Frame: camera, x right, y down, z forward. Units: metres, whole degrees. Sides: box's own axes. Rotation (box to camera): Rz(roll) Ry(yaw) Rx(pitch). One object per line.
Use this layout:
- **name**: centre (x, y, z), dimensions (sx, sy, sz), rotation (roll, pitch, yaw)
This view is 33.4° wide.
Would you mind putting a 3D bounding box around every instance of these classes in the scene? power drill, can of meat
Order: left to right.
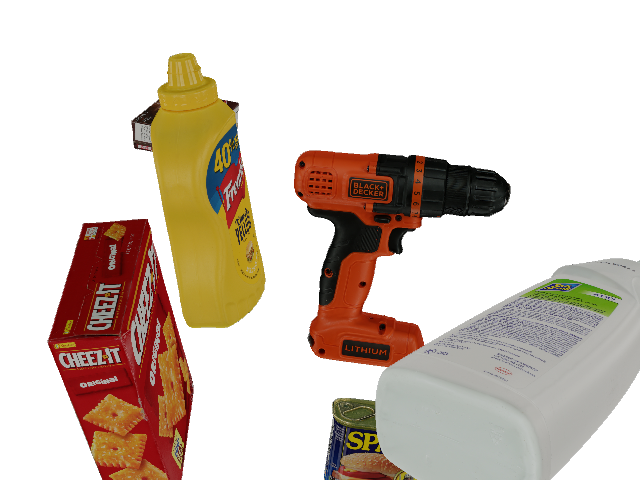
- **can of meat**: centre (0.056, 0.208, 1.050), dimensions (0.102, 0.084, 0.057), rotation (7, 16, -4)
- **power drill**: centre (0.064, 0.016, 0.933), dimensions (0.184, 0.188, 0.057), rotation (7, 17, 7)

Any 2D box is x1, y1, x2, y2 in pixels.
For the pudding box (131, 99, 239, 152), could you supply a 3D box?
- **pudding box**: centre (-0.156, -0.135, 1.245), dimensions (0.090, 0.039, 0.113), rotation (11, 32, 14)

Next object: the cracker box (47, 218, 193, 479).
- **cracker box**: centre (-0.174, 0.112, 0.981), dimensions (0.072, 0.214, 0.164), rotation (-6, 37, 4)

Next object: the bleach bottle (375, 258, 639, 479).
- **bleach bottle**: centre (0.143, 0.064, 0.617), dimensions (0.103, 0.068, 0.250), rotation (17, 28, 38)

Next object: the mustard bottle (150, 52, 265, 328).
- **mustard bottle**: centre (-0.083, -0.040, 0.768), dimensions (0.058, 0.191, 0.096), rotation (-1, 25, 16)
